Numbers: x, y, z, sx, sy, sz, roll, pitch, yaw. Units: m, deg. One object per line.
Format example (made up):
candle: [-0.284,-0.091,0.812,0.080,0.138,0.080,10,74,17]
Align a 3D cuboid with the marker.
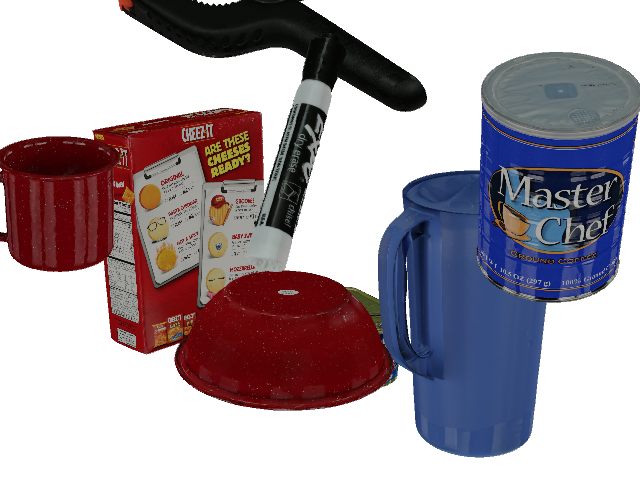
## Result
marker: [-0.010,-0.044,0.501,0.020,0.121,0.020,14,-19,5]

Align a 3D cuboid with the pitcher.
pitcher: [0.130,0.067,0.947,0.149,0.243,0.145,1,19,8]

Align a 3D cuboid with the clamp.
clamp: [-0.026,-0.145,0.674,0.210,0.164,0.036,-2,-35,0]

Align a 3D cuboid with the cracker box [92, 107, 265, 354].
cracker box: [-0.135,-0.014,1.057,0.072,0.214,0.163,13,21,43]

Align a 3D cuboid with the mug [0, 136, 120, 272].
mug: [-0.213,-0.027,0.823,0.117,0.081,0.093,-5,25,-19]

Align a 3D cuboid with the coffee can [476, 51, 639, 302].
coffee can: [0.160,-0.043,0.732,0.103,0.140,0.103,-3,38,2]

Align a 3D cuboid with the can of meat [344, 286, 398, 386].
can of meat: [0.047,0.114,1.246,0.102,0.084,0.057,25,34,36]

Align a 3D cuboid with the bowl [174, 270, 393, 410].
bowl: [-0.025,0.063,0.778,0.162,0.055,0.162,2,19,-1]
